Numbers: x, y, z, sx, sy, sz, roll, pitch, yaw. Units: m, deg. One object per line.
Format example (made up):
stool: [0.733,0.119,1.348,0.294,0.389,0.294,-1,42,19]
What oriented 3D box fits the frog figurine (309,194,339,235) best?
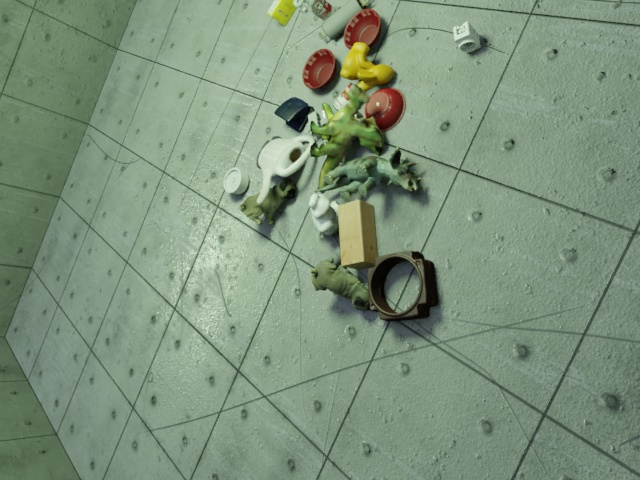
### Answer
frog figurine: [0.005,-0.089,1.766,0.121,0.158,0.139,-20,67,36]

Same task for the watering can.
watering can: [-0.167,-0.283,1.945,0.351,0.102,0.226,-48,41,-17]

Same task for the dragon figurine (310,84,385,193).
dragon figurine: [0.098,-0.336,1.763,0.243,0.124,0.401,10,123,21]
